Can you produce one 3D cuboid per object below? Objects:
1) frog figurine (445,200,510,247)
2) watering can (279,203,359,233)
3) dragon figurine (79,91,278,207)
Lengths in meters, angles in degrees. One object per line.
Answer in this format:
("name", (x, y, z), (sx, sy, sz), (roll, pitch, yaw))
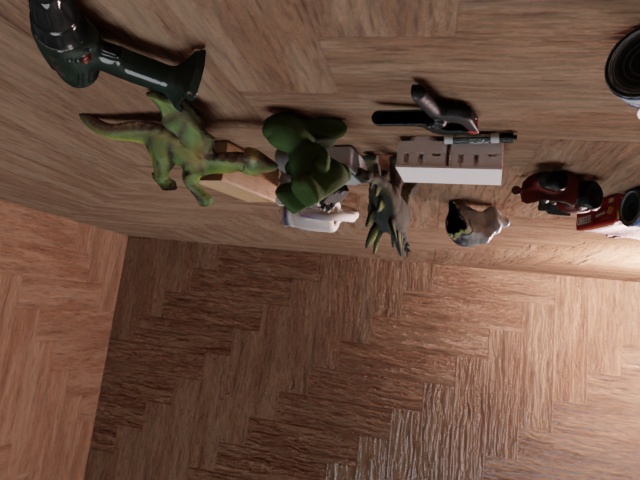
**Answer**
("frog figurine", (0.432, -0.043, 1.423), (0.159, 0.120, 0.140), (1, -153, -27))
("watering can", (0.005, -0.079, 1.564), (0.224, 0.104, 0.348), (8, -176, 11))
("dragon figurine", (-0.277, -0.201, 0.970), (0.409, 0.125, 0.238), (25, 148, -6))
